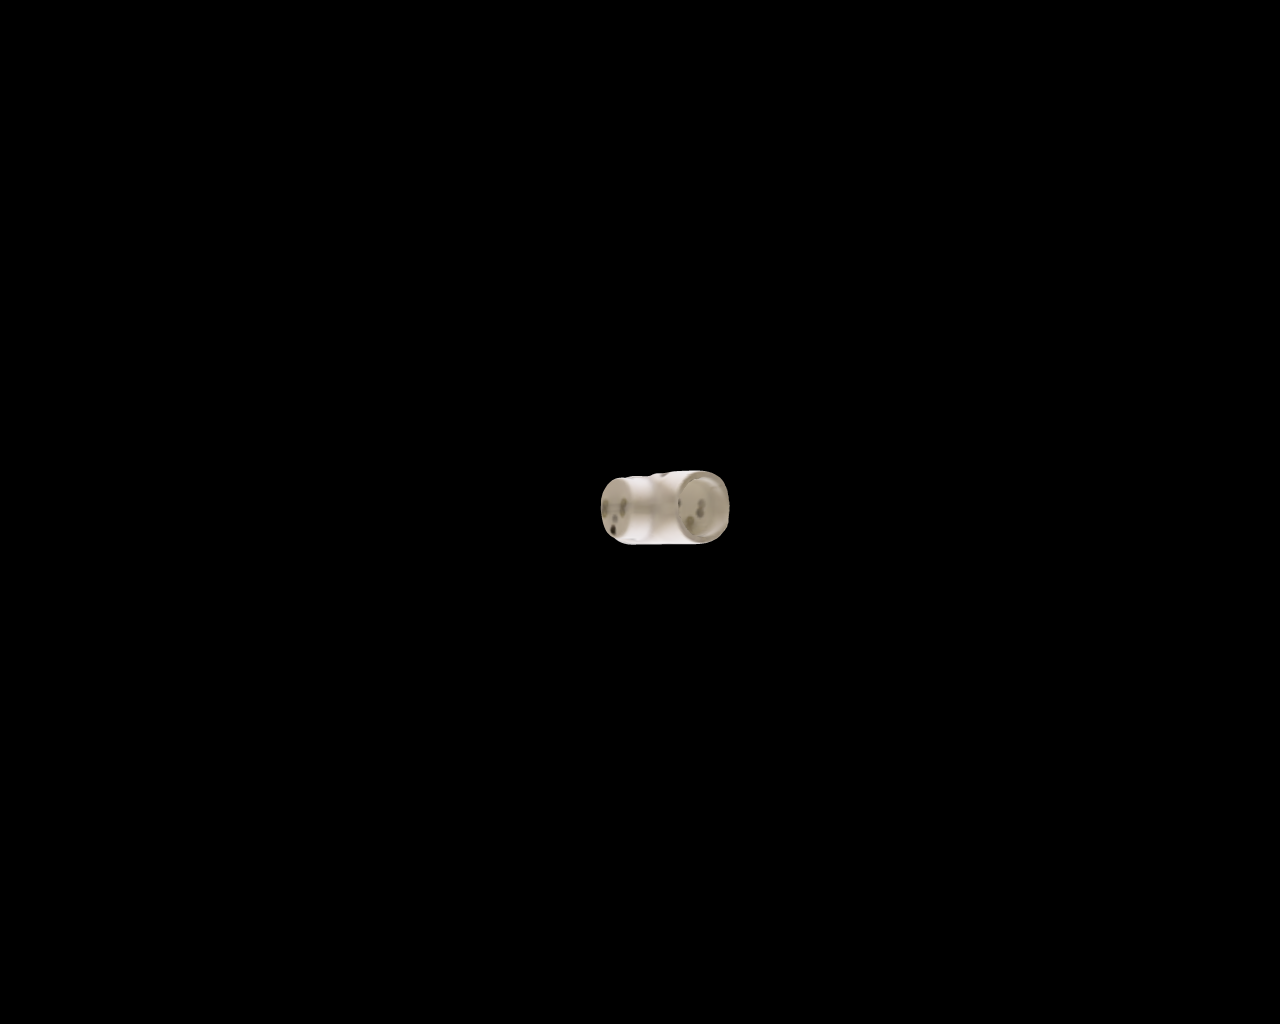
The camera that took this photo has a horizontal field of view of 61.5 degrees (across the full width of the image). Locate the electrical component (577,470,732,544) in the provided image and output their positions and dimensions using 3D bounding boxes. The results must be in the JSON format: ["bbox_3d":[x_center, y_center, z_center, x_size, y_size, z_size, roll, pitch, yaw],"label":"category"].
[{"bbox_3d":[0.001,-0.003,0.650,0.079,0.044,0.077,2,-3,-36],"label":"electrical component"}]
